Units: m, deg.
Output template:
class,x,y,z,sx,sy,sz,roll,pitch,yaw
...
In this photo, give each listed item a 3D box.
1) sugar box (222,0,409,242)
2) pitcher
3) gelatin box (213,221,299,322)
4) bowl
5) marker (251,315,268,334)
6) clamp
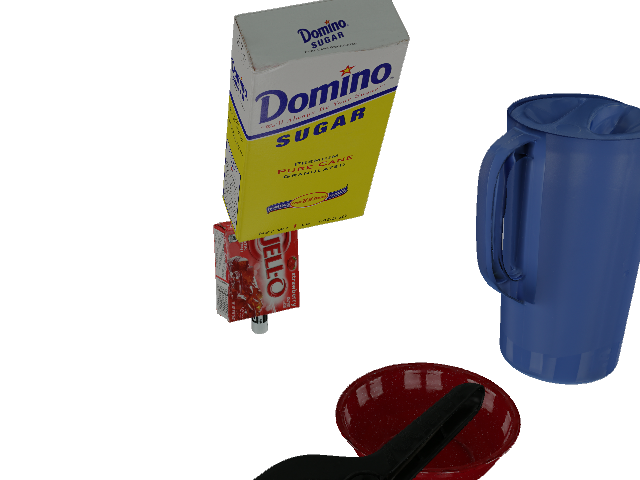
class,x,y,z,sx,sy,sz,roll,pitch,yaw
sugar box,-0.008,-0.069,0.651,0.093,0.048,0.176,-13,-27,-14
pitcher,0.212,0.001,0.933,0.149,0.243,0.145,6,24,11
gelatin box,-0.056,0.023,0.959,0.073,0.089,0.030,-11,21,-29
bowl,0.094,0.174,0.946,0.162,0.055,0.162,-1,27,0
marker,-0.070,0.052,1.202,0.020,0.121,0.020,0,32,0
clamp,0.030,0.151,0.633,0.210,0.036,0.164,-7,30,-2
